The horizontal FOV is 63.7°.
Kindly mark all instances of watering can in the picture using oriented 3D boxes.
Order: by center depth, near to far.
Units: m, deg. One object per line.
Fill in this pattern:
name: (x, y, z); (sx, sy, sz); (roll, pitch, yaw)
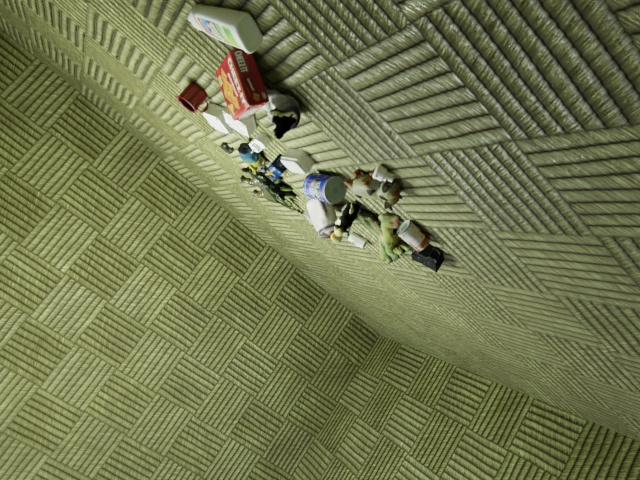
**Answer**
watering can: (0.007, -0.109, 2.161); (0.344, 0.104, 0.226); (93, 157, -80)

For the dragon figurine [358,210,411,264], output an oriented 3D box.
dragon figurine: (0.240, -0.024, 2.033); (0.243, 0.123, 0.406); (53, 164, 0)

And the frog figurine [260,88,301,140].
frog figurine: (-0.128, -0.410, 1.577); (0.135, 0.122, 0.163); (46, -160, -55)
